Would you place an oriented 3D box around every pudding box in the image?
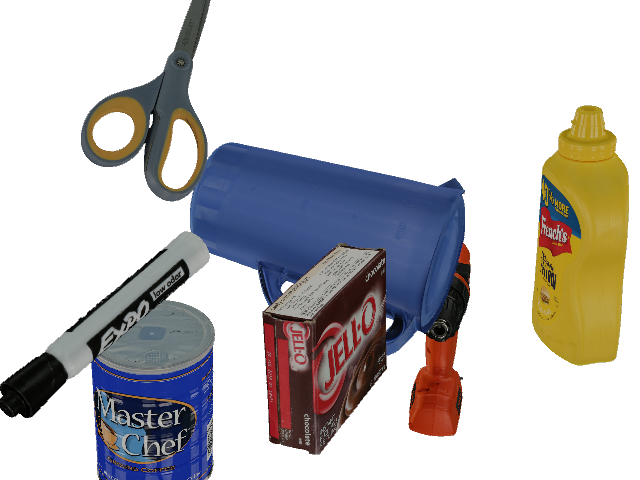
[{"bbox_3d":[0.005,0.063,0.659,0.039,0.090,0.113,9,26,21],"label":"pudding box"}]

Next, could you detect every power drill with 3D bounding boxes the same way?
[{"bbox_3d":[0.128,0.111,1.135,0.057,0.188,0.184,7,25,9],"label":"power drill"}]

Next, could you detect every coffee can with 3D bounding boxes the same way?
[{"bbox_3d":[-0.141,0.136,0.906,0.103,0.140,0.103,3,28,-2],"label":"coffee can"}]

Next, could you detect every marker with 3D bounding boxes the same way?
[{"bbox_3d":[-0.094,0.036,0.471,0.020,0.020,0.121,0,33,43],"label":"marker"}]

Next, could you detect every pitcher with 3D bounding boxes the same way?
[{"bbox_3d":[0.003,-0.002,0.980,0.243,0.145,0.149,16,21,17],"label":"pitcher"}]

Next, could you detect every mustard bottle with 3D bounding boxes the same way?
[{"bbox_3d":[0.197,-0.008,0.807,0.058,0.192,0.096,-6,26,-7],"label":"mustard bottle"}]

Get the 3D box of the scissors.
[{"bbox_3d":[-0.120,-0.121,0.762,0.096,0.202,0.016,5,-26,-19],"label":"scissors"}]
